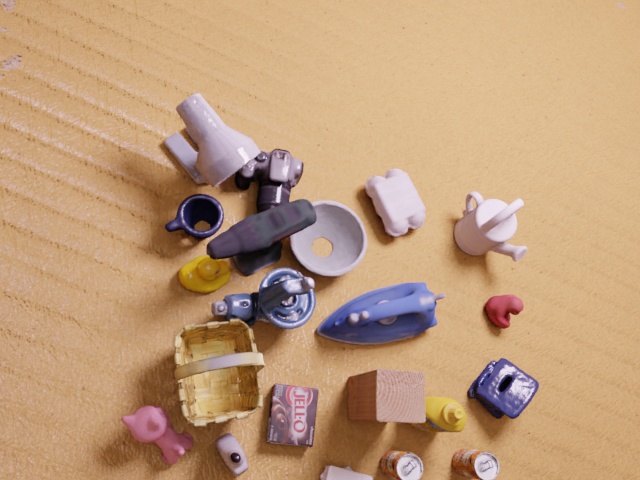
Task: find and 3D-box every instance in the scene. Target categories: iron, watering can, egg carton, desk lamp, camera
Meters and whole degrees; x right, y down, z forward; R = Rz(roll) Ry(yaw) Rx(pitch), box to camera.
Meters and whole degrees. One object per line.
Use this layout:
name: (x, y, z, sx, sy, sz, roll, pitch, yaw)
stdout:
iron: (0.127, 0.151, 1.170, 0.259, 0.141, 0.118, -12, 76, -16)
watering can: (0.386, -0.033, 1.257, 0.173, 0.194, 0.101, 37, 69, 0)
egg carton: (0.170, -0.085, 1.291, 0.107, 0.069, 0.150, -23, 80, -18)
desk lamp: (-0.224, -0.189, 1.156, 0.118, 0.213, 0.203, -40, 85, -20)
camera: (-0.111, -0.121, 1.221, 0.143, 0.100, 0.137, 9, 71, -10)

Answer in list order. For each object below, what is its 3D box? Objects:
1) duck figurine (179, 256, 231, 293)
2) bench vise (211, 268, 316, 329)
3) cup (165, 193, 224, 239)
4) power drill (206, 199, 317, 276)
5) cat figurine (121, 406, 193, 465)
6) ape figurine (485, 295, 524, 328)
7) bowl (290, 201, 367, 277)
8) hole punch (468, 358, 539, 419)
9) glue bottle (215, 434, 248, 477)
duck figurine: (-0.229, 0.062, 1.146, 0.105, 0.086, 0.077, -7, 75, -14)
bench vise: (-0.092, 0.123, 1.087, 0.208, 0.219, 0.121, -25, 80, -18)
cup: (-0.255, -0.032, 1.164, 0.118, 0.095, 0.091, -22, 79, -18)
power drill: (-0.120, 0.001, 1.124, 0.230, 0.208, 0.075, -28, 81, -19)
cat figurine: (-0.290, 0.346, 1.028, 0.128, 0.117, 0.067, 42, 69, 2)
ape figurine: (0.414, 0.150, 1.262, 0.076, 0.092, 0.078, 44, 69, 3)
bowl: (0.011, 0.004, 1.224, 0.167, 0.074, 0.167, 4, 72, -12)
hole punch: (0.385, 0.313, 1.205, 0.101, 0.091, 0.109, 44, 69, 3)
glue bottle: (-0.153, 0.385, 1.017, 0.037, 0.173, 0.078, -29, 81, -19)
